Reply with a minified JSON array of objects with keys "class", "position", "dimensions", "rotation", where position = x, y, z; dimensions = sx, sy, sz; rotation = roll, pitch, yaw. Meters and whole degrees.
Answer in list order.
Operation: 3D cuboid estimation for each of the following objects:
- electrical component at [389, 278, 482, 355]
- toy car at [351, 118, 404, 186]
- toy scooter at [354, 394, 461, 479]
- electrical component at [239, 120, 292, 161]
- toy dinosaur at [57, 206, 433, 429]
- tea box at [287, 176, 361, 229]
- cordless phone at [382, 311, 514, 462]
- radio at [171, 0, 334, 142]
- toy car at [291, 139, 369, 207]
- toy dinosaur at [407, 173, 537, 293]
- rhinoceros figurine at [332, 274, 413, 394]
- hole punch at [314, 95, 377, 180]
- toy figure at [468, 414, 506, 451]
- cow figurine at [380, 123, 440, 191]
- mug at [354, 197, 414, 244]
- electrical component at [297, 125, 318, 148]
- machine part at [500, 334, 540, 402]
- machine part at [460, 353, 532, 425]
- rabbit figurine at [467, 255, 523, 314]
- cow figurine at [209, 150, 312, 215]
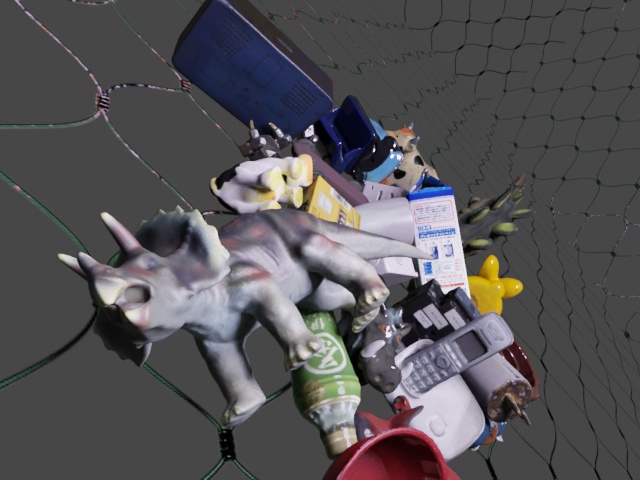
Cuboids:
[{"class":"electrical component","position":[0.162,0.126,0.774],"dimensions":[0.115,0.134,0.058],"rotation":[53,28,-4]},{"class":"toy car","position":[0.087,-0.173,1.054],"dimensions":[0.162,0.109,0.103],"rotation":[49,2,17]},{"class":"toy scooter","position":[0.107,0.251,0.612],"dimensions":[0.184,0.075,0.135],"rotation":[48,28,0]},{"class":"electrical component","position":[-0.078,-0.135,0.800],"dimensions":[0.078,0.045,0.102],"rotation":[57,28,11]},{"class":"toy dinosaur","position":[-0.047,0.028,0.510],"dimensions":[0.192,0.131,0.405],"rotation":[49,35,12]},{"class":"tea box","position":[-0.002,-0.002,0.741],"dimensions":[0.098,0.068,0.170],"rotation":[43,30,-17]},{"class":"cordless phone","position":[0.181,0.182,0.685],"dimensions":[0.146,0.184,0.088],"rotation":[57,23,7]},{"class":"radio","position":[-0.099,-0.252,0.811],"dimensions":[0.229,0.131,0.073],"rotation":[36,31,-28]},{"class":"toy car","position":[0.018,-0.090,0.889],"dimensions":[0.202,0.053,0.089],"rotation":[32,29,-42]},{"class":"toy dinosaur","position":[0.299,-0.017,1.070],"dimensions":[0.471,0.198,0.105],"rotation":[-39,90,-27]},{"class":"rhinoceros figurine","position":[0.062,0.113,0.661],"dimensions":[0.073,0.112,0.190],"rotation":[44,21,-22]},{"class":"hole punch","position":[0.023,-0.181,0.949],"dimensions":[0.092,0.115,0.142],"rotation":[-15,66,-35]},{"class":"toy figure","position":[0.234,0.271,0.798],"dimensions":[0.058,0.064,0.154],"rotation":[25,2,37]},{"class":"cow figurine","position":[0.186,-0.162,1.149],"dimensions":[0.194,0.127,0.085],"rotation":[37,28,-33]},{"class":"mug","position":[0.088,-0.017,0.873],"dimensions":[0.107,0.109,0.081],"rotation":[-4,57,-7]},{"class":"electrical component","position":[-0.025,-0.181,0.918],"dimensions":[0.021,0.094,0.063],"rotation":[-5,89,-19]},{"class":"machine part","position":[0.345,0.228,1.020],"dimensions":[0.179,0.056,0.179],"rotation":[38,30,-27]},{"class":"machine part","position":[0.235,0.189,0.808],"dimensions":[0.079,0.079,0.243],"rotation":[35,7,-31]},{"class":"rabbit figurine","position":[0.280,0.103,0.992],"dimensions":[0.122,0.162,0.173],"rotation":[47,8,14]},{"class":"cow figurine","position":[-0.072,-0.078,0.714],"dimensions":[0.167,0.098,0.068],"rotation":[-42,136,-63]}]
